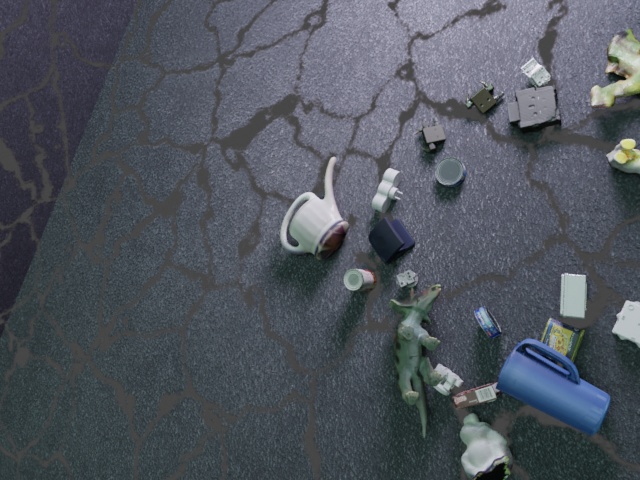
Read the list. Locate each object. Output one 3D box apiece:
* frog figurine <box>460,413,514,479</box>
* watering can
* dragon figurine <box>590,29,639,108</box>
[{"bbox_3d":[0.424,0.548,1.352,0.135,0.122,0.163,-56,25,19],"label":"frog figurine"},{"bbox_3d":[0.005,-0.085,1.683,0.227,0.103,0.345,41,101,27],"label":"watering can"},{"bbox_3d":[0.852,-0.475,1.303,0.409,0.120,0.246,-49,54,3],"label":"dragon figurine"}]
